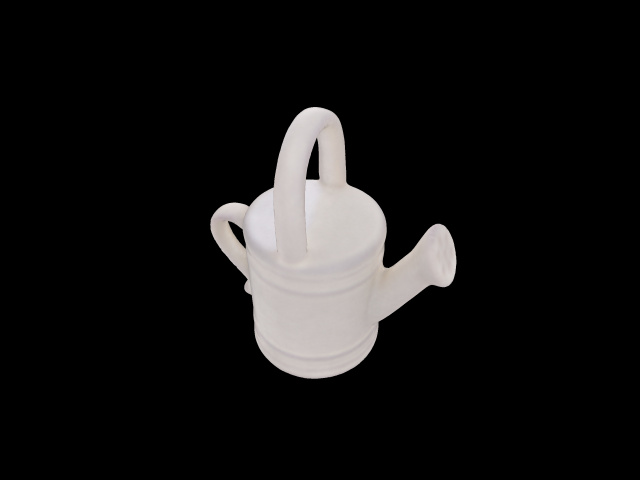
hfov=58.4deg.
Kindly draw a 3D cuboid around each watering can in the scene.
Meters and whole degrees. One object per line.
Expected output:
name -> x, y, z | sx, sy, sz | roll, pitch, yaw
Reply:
watering can -> 0.004, 0.000, 0.402 | 0.173, 0.194, 0.101 | 0, 42, 0
